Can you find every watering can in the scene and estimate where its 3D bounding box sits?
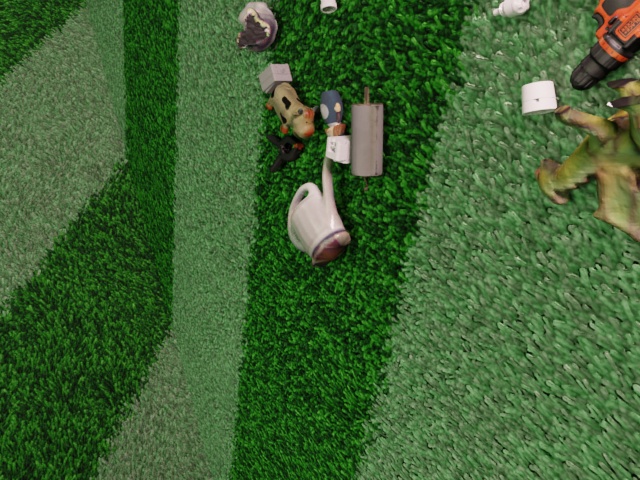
[{"bbox_3d":[0.004,-0.070,1.384,0.228,0.105,0.340,59,140,24],"label":"watering can"}]

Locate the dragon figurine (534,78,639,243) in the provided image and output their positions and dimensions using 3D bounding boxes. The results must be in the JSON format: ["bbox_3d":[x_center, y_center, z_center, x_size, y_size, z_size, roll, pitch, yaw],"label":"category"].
[{"bbox_3d":[0.485,-0.107,0.739,0.412,0.123,0.239,14,127,54],"label":"dragon figurine"}]

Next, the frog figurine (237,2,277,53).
[{"bbox_3d":[-0.184,-0.637,1.532,0.163,0.123,0.134,-89,2,-57],"label":"frog figurine"}]
